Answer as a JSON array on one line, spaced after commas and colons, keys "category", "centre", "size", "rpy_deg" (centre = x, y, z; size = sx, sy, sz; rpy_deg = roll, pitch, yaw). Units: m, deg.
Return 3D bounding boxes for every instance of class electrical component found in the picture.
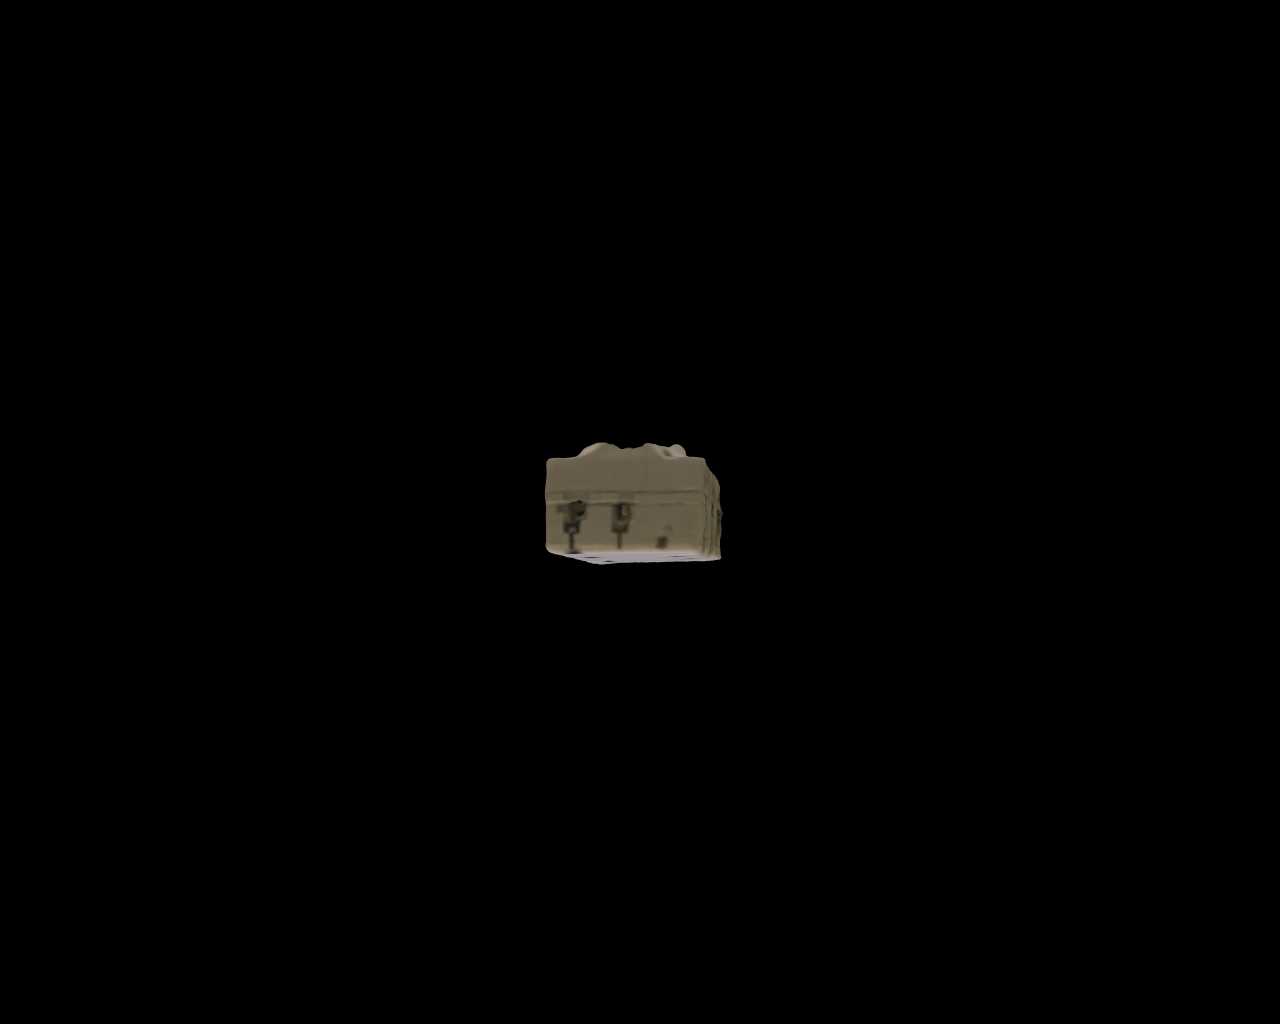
[{"category": "electrical component", "centre": [0.001, -0.003, 0.650], "size": [0.089, 0.061, 0.150], "rpy_deg": [-1, -4, 8]}]
